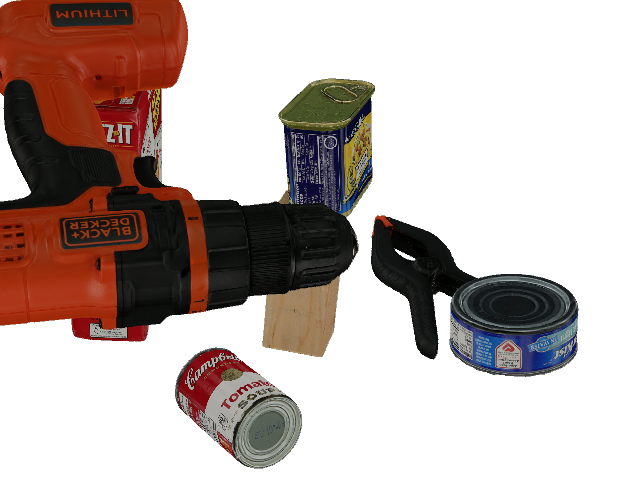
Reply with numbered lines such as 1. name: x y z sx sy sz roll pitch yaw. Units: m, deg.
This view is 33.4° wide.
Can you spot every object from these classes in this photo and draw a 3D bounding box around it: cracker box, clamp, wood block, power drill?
1. cracker box: -0.180 -0.044 0.935 0.072 0.214 0.164 1 27 -3
2. clamp: 0.111 0.035 0.997 0.120 0.039 0.171 -6 45 -27
3. wood block: -0.022 0.045 1.486 0.090 0.206 0.090 9 22 8
4. power drill: -0.088 -0.043 0.522 0.184 0.188 0.057 -4 -41 -16

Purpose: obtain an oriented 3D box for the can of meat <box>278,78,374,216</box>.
1. can of meat: 0.008 -0.074 0.859 0.057 0.084 0.102 6 29 18

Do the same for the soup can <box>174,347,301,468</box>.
1. soup can: -0.071 0.142 0.907 0.068 0.068 0.102 0 18 -36

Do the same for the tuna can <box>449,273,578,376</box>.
1. tuna can: 0.130 0.055 0.717 0.086 0.034 0.086 -3 25 1
